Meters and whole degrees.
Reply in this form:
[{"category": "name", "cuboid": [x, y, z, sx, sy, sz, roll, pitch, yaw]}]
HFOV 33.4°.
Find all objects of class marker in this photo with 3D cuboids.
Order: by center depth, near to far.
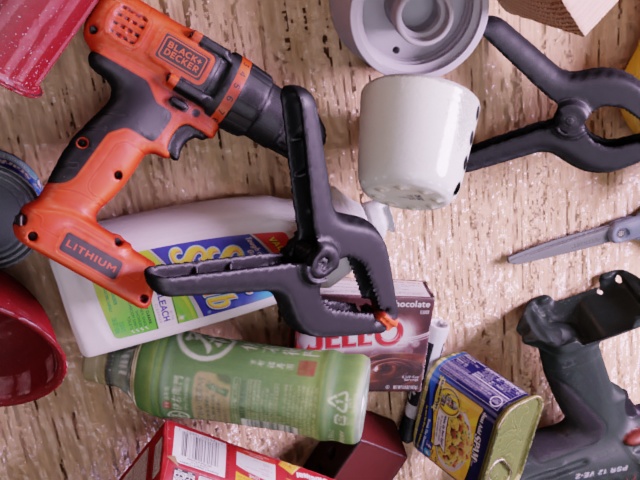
[{"category": "marker", "cuboid": [0.088, 0.123, 0.914, 0.020, 0.020, 0.121, 6, 115, -14]}]

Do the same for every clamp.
[{"category": "clamp", "cuboid": [-0.005, 0.001, 0.749, 0.209, 0.036, 0.164, 32, 90, -41]}, {"category": "clamp", "cuboid": [0.180, -0.103, 0.787, 0.171, 0.039, 0.120, 3, 120, 9]}]

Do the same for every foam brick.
[{"category": "foam brick", "cuboid": [0.030, 0.191, 0.918, 0.051, 0.053, 0.078, 26, 108, -22]}]

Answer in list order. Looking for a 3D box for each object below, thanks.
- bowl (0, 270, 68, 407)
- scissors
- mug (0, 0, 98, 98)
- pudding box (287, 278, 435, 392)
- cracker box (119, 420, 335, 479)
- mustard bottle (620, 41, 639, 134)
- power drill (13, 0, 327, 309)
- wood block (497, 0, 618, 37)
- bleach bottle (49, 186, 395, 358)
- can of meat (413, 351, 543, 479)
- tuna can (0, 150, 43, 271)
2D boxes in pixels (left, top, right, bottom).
[{"category": "bowl", "cuboid": [-0.260, 0.061, 0.770, 0.162, 0.055, 0.162, 1, 145, 1]}, {"category": "scissors", "cuboid": [0.262, 0.004, 0.892, 0.202, 0.016, 0.096, -28, 118, 4]}, {"category": "mug", "cuboid": [-0.197, -0.150, 0.668, 0.093, 0.117, 0.081, 40, 100, 12]}, {"category": "pudding box", "cuboid": [0.031, 0.077, 0.868, 0.113, 0.039, 0.090, 0, 116, -11]}, {"category": "cracker box", "cuboid": [-0.102, 0.256, 0.881, 0.164, 0.072, 0.214, 24, 127, -20]}, {"category": "mustard bottle", "cuboid": [0.279, -0.125, 0.805, 0.096, 0.058, 0.192, 2, 116, -10]}, {"category": "power drill", "cuboid": [-0.107, -0.051, 0.730, 0.184, 0.057, 0.187, 30, 82, -14]}, {"category": "wood block", "cuboid": [0.191, -0.242, 0.680, 0.206, 0.090, 0.090, -47, 125, -2]}, {"category": "bleach bottle", "cuboid": [-0.068, 0.007, 0.801, 0.250, 0.068, 0.102, -16, 115, -7]}, {"category": "can of meat", "cuboid": [0.129, 0.155, 0.893, 0.057, 0.084, 0.102, -14, 125, -40]}, {"category": "tuna can", "cuboid": [-0.240, -0.022, 0.765, 0.086, 0.034, 0.086, -5, 117, -9]}]
